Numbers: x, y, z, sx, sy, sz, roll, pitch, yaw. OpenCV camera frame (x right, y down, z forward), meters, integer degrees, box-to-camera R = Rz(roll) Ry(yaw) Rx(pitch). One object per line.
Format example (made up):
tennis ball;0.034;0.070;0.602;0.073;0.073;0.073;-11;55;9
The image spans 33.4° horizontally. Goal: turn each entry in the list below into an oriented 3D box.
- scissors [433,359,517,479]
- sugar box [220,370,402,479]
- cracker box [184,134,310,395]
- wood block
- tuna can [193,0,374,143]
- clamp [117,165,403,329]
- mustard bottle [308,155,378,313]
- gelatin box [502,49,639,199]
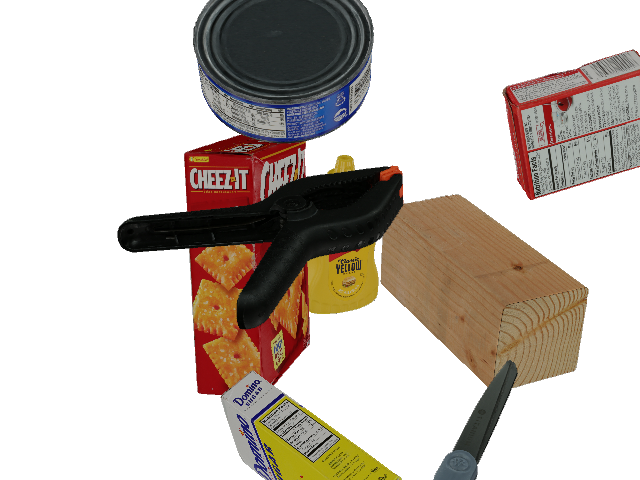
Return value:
scissors;0.085;0.135;0.561;0.096;0.016;0.201;26;44;34
sugar box;-0.005;0.188;0.878;0.176;0.093;0.048;27;53;37
cracker box;-0.060;0.016;0.976;0.072;0.214;0.164;2;12;14
wood block;0.145;0.042;0.999;0.090;0.090;0.206;-11;30;-23
tuna can;-0.017;-0.089;0.517;0.086;0.086;0.034;0;-34;1
clamp;-0.029;-0.012;0.763;0.209;0.036;0.165;-28;36;-37
mustard bottle;0.025;-0.010;1.262;0.096;0.192;0.058;-9;28;-21
gelatin box;0.166;-0.074;0.684;0.089;0.073;0.030;-16;37;2
